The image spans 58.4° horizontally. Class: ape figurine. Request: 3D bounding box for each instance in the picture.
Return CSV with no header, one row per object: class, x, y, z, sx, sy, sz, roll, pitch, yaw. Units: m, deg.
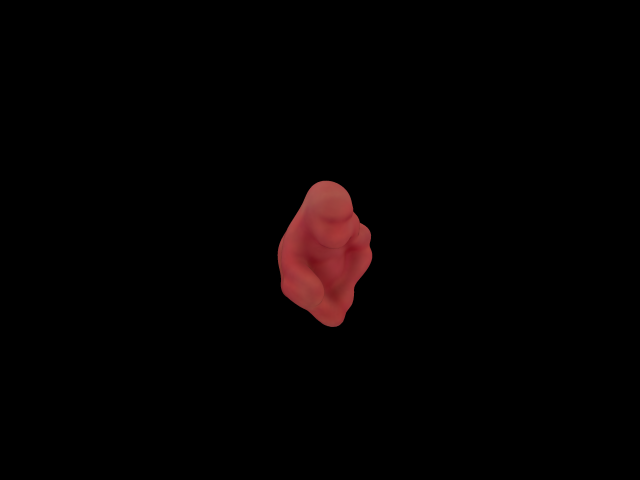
ape figurine,0.004,0.001,0.400,0.078,0.092,0.076,-22,45,-23
